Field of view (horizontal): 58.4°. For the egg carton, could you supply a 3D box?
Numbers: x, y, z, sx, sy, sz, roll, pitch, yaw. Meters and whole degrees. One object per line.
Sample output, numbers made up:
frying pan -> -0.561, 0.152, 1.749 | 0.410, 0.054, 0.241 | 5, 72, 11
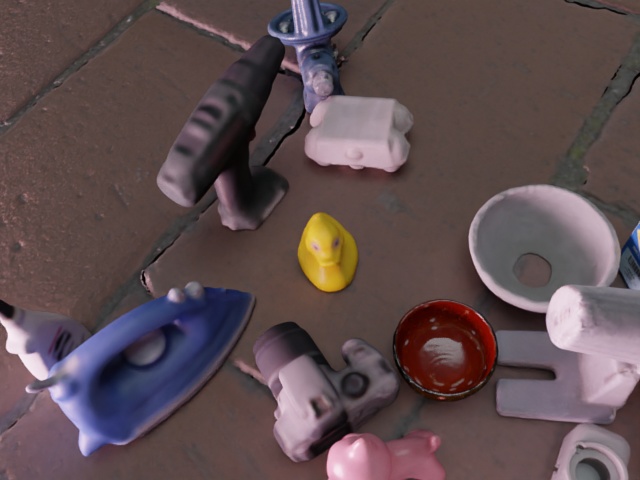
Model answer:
egg carton -> 0.055, -0.149, 0.813 | 0.150, 0.069, 0.107 | 5, 60, 11

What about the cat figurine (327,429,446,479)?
cat figurine -> 0.061, 0.219, 0.566 | 0.128, 0.118, 0.067 | -15, 59, -2

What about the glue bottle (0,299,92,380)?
glue bottle -> -0.320, 0.108, 0.649 | 0.037, 0.173, 0.078 | 3, 60, 10

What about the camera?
camera -> -0.004, 0.146, 0.628 | 0.143, 0.101, 0.136 | -31, 60, -11

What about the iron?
iron -> -0.191, 0.114, 0.647 | 0.258, 0.142, 0.118 | -38, 62, -15

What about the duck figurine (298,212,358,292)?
duck figurine -> 0.007, 0.003, 0.720 | 0.077, 0.086, 0.104 | -12, 59, 0

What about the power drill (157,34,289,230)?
power drill -> -0.104, -0.116, 0.732 | 0.075, 0.209, 0.230 | 26, 66, 21

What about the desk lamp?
desk lamp -> 0.285, 0.107, 0.547 | 0.203, 0.214, 0.118 | 1, 60, 8

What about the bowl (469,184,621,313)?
bowl -> 0.259, 0.020, 0.683 | 0.167, 0.075, 0.167 | -3, 59, 6

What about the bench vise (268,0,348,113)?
bench vise -> -0.004, -0.311, 0.828 | 0.121, 0.220, 0.207 | -28, 60, -9
